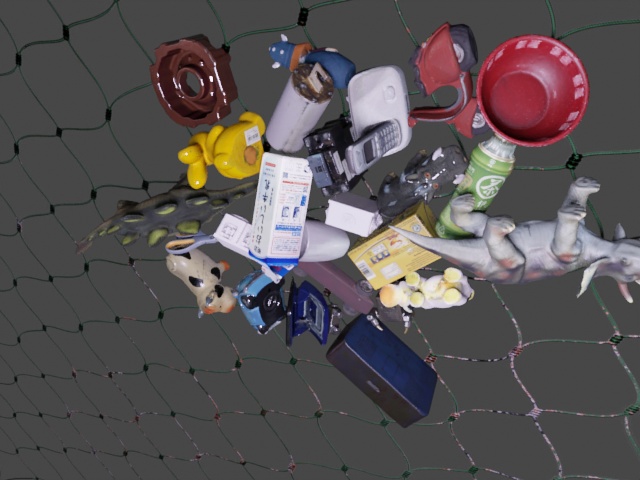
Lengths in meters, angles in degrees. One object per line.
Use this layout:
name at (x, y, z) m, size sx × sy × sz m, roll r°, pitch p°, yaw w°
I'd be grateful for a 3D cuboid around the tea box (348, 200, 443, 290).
tea box at (0.149, 0.012, 1.013) m, size 0.170 × 0.068 × 0.098 m, roll -30°, pitch 102°, yaw 35°

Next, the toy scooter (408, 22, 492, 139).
toy scooter at (0.190, -0.239, 0.847) m, size 0.135 × 0.075 × 0.183 m, roll -10°, pitch 117°, yaw 30°

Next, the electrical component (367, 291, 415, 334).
electrical component at (0.148, 0.147, 1.105) m, size 0.102 × 0.045 × 0.078 m, roll 4°, pitch 120°, yaw 24°

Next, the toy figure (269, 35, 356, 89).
toy figure at (-0.016, -0.301, 0.922) m, size 0.155 × 0.064 × 0.057 m, roll 24°, pitch 164°, yaw 18°

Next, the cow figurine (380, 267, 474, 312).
cow figurine at (0.204, 0.100, 1.033) m, size 0.167 × 0.098 × 0.068 m, roll -9°, pitch 72°, yaw 31°

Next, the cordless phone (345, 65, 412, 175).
cordless phone at (0.075, -0.192, 0.861) m, size 0.089 × 0.184 × 0.146 m, roll 3°, pitch 119°, yaw 30°

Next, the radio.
radio at (0.135, 0.264, 1.125) m, size 0.229 × 0.131 × 0.073 m, roll 43°, pitch 127°, yaw -2°

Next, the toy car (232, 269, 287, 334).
toy car at (-0.139, 0.128, 1.211) m, size 0.103 × 0.109 × 0.161 m, roll 26°, pitch 141°, yaw 40°

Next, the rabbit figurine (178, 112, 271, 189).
rabbit figurine at (-0.199, -0.166, 1.049) m, size 0.173 × 0.162 × 0.121 m, roll 18°, pitch 138°, yaw 38°

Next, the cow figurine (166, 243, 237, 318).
cow figurine at (-0.270, 0.091, 1.228) m, size 0.195 × 0.127 × 0.085 m, roll 42°, pitch 130°, yaw 2°

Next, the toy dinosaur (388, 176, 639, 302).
toy dinosaur at (0.326, 0.016, 0.855) m, size 0.405 × 0.131 × 0.191 m, roll -4°, pitch 124°, yaw 18°

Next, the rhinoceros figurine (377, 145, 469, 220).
rhinoceros figurine at (0.169, -0.102, 0.913) m, size 0.073 × 0.112 × 0.190 m, roll 52°, pitch 134°, yaw -6°

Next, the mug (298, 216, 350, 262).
mug at (-0.002, -0.003, 1.066) m, size 0.107 × 0.110 × 0.080 m, roll 7°, pitch 125°, yaw -29°

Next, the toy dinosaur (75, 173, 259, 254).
toy dinosaur at (-0.283, -0.061, 1.099) m, size 0.472 × 0.199 × 0.105 m, roll -23°, pitch 112°, yaw -3°

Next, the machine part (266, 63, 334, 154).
machine part at (-0.039, -0.222, 0.929) m, size 0.079 × 0.079 × 0.243 m, roll 41°, pitch 152°, yaw 0°

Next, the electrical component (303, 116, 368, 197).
electrical component at (0.026, -0.144, 0.944) m, size 0.058 × 0.134 × 0.114 m, roll -11°, pitch 110°, yaw 30°

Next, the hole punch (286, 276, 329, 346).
hole punch at (-0.028, 0.159, 1.164) m, size 0.092 × 0.116 × 0.142 m, roll -1°, pitch 123°, yaw -1°

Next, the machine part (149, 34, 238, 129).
machine part at (-0.242, -0.303, 1.034) m, size 0.180 × 0.056 × 0.179 m, roll 13°, pitch 123°, yaw 20°

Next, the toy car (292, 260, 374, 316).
toy car at (0.029, 0.078, 1.119) m, size 0.202 × 0.053 × 0.089 m, roll 35°, pitch 132°, yaw 10°

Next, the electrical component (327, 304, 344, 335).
electrical component at (0.027, 0.170, 1.168) m, size 0.021 × 0.094 × 0.063 m, roll 7°, pitch 94°, yaw -17°
